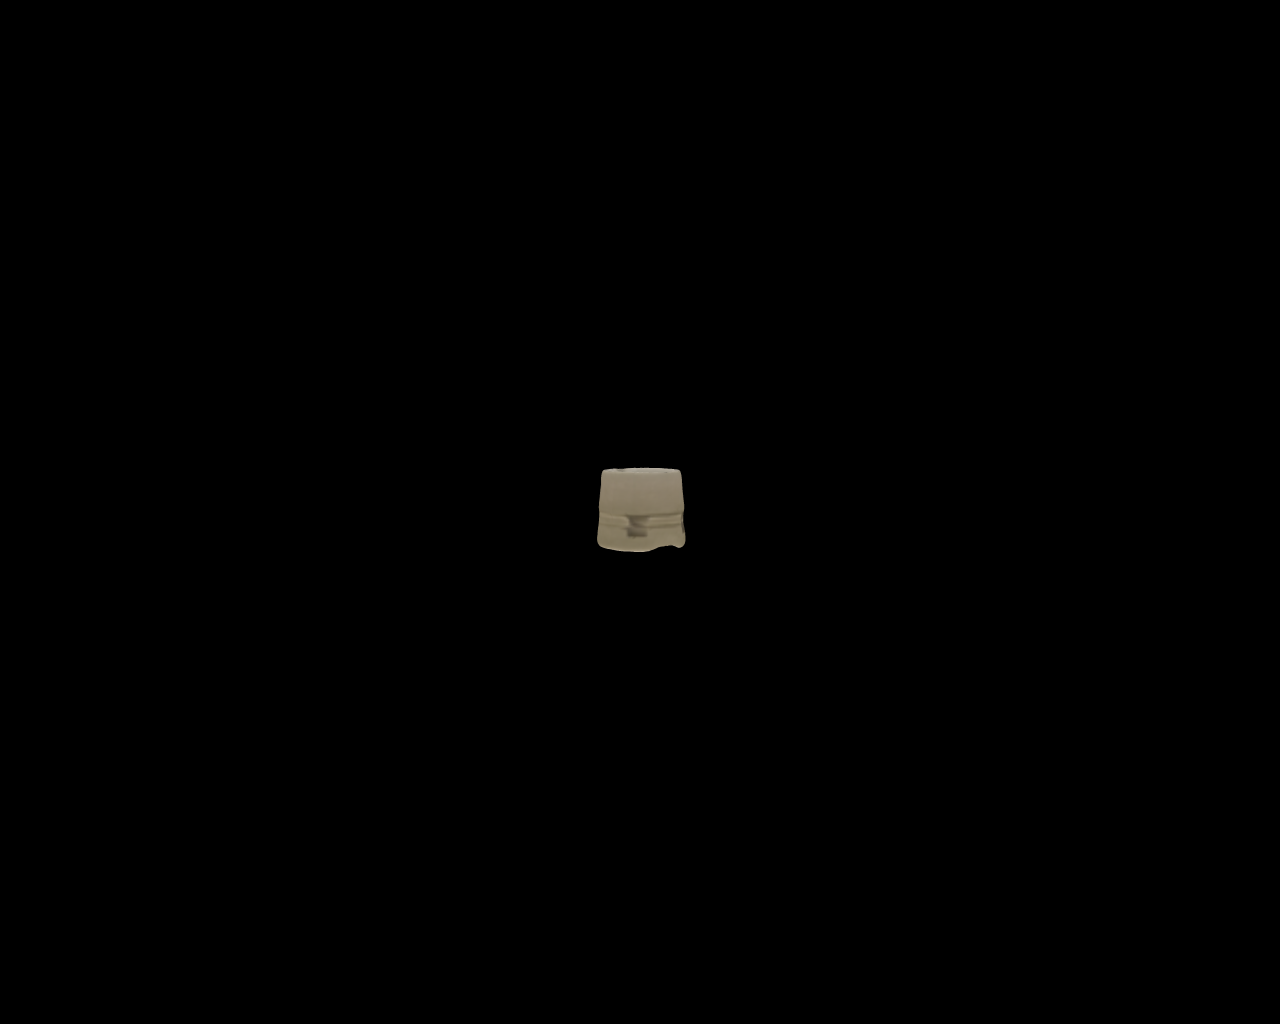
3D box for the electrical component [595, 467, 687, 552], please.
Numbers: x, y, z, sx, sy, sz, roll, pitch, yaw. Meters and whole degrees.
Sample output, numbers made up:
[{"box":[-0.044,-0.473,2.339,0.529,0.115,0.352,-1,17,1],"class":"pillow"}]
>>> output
[{"box":[0.001,-0.003,0.650,0.055,0.047,0.055,0,5,0],"class":"electrical component"}]
